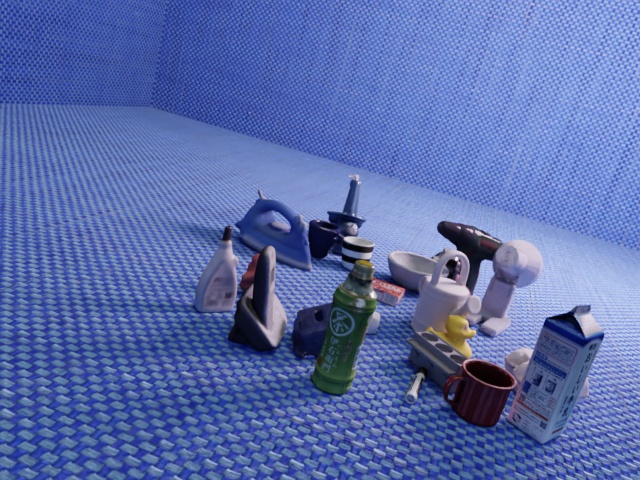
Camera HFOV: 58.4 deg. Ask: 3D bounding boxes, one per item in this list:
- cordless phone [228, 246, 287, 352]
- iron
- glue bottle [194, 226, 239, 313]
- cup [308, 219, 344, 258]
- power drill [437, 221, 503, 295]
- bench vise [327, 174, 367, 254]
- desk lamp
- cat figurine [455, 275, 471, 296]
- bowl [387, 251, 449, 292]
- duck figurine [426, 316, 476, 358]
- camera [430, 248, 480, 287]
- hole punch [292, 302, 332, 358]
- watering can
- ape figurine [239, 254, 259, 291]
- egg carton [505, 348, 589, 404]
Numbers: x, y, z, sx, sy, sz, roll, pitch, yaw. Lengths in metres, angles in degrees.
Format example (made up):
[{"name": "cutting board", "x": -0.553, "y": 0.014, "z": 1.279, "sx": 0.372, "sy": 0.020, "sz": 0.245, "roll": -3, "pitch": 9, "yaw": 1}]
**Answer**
[{"name": "cordless phone", "x": -0.094, "y": 0.091, "z": 1.030, "sx": 0.094, "sy": 0.185, "sz": 0.147, "roll": 14, "pitch": 16, "yaw": 0}, {"name": "iron", "x": -0.101, "y": -0.031, "z": 1.506, "sx": 0.257, "sy": 0.141, "sz": 0.119, "roll": 26, "pitch": 20, "yaw": 35}, {"name": "glue bottle", "x": -0.188, "y": 0.054, "z": 1.092, "sx": 0.078, "sy": 0.173, "sz": 0.037, "roll": 3, "pitch": 20, "yaw": -34}, {"name": "cup", "x": 0.014, "y": 0.006, "z": 1.566, "sx": 0.117, "sy": 0.095, "sz": 0.092, "roll": 28, "pitch": 21, "yaw": 39}, {"name": "power drill", "x": 0.376, "y": 0.060, "z": 1.493, "sx": 0.230, "sy": 0.208, "sz": 0.075, "roll": 6, "pitch": 18, "yaw": -26}, {"name": "bench vise", "x": 0.098, "y": -0.074, "z": 1.678, "sx": 0.122, "sy": 0.220, "sz": 0.206, "roll": 6, "pitch": 18, "yaw": -25}, {"name": "desk lamp", "x": 0.450, "y": 0.106, "z": 1.398, "sx": 0.117, "sy": 0.213, "sz": 0.204, "roll": 24, "pitch": 19, "yaw": 29}, {"name": "cat figurine", "x": 0.320, "y": 0.136, "z": 1.356, "sx": 0.067, "sy": 0.118, "sz": 0.128, "roll": 17, "pitch": 17, "yaw": 9}, {"name": "bowl", "x": 0.252, "y": 0.093, "z": 1.517, "sx": 0.167, "sy": 0.075, "sz": 0.167, "roll": 13, "pitch": 16, "yaw": -4}, {"name": "duck figurine", "x": 0.269, "y": 0.194, "z": 1.176, "sx": 0.104, "sy": 0.086, "sz": 0.077, "roll": 17, "pitch": 17, "yaw": 9}, {"name": "camera", "x": 0.377, "y": 0.074, "z": 1.638, "sx": 0.143, "sy": 0.101, "sz": 0.137, "roll": 15, "pitch": 16, "yaw": 3}, {"name": "hole punch", "x": 0.002, "y": 0.160, "z": 1.053, "sx": 0.101, "sy": 0.091, "sz": 0.108, "roll": 11, "pitch": 17, "yaw": -11}, {"name": "watering can", "x": 0.277, "y": 0.118, "z": 1.242, "sx": 0.172, "sy": 0.194, "sz": 0.101, "roll": 26, "pitch": 20, "yaw": 35}, {"name": "ape figurine", "x": -0.134, "y": 0.072, "z": 1.225, "sx": 0.078, "sy": 0.092, "sz": 0.075, "roll": -2, "pitch": 23, "yaw": -45}, {"name": "egg carton", "x": 0.438, "y": 0.266, "z": 1.113, "sx": 0.150, "sy": 0.069, "sz": 0.107, "roll": 12, "pitch": 16, "yaw": -7}]
